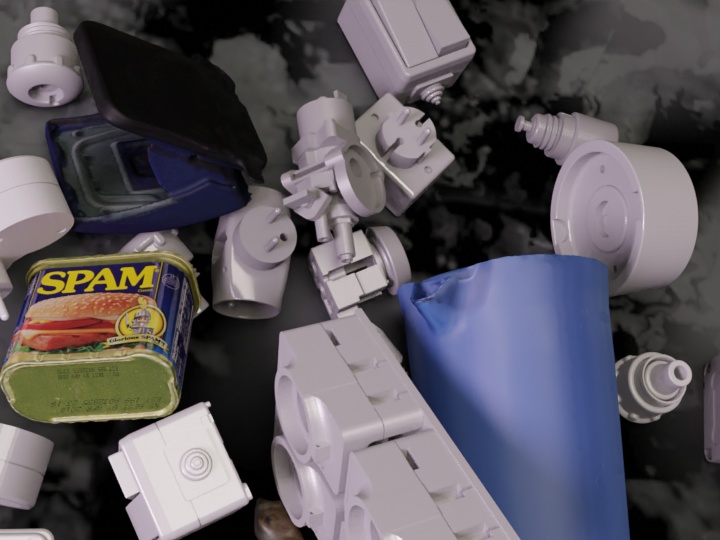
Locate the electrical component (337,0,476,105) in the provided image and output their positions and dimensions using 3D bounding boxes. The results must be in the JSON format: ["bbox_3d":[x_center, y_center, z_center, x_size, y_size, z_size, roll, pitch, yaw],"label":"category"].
[{"bbox_3d":[0.036,-0.163,0.763,0.062,0.061,0.096,-24,80,-21],"label":"electrical component"}]

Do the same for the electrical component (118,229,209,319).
[{"bbox_3d":[-0.121,0.004,0.673,0.048,0.048,0.062,-42,95,-23],"label":"electrical component"}]

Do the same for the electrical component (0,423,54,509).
[{"bbox_3d":[-0.242,0.082,0.608,0.138,0.052,0.073,17,69,-10],"label":"electrical component"}]

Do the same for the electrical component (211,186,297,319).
[{"bbox_3d":[-0.063,-0.016,0.676,0.043,0.079,0.077,10,70,-20],"label":"electrical component"}]

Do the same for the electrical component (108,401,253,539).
[{"bbox_3d":[-0.104,0.118,0.611,0.061,0.096,0.061,-23,80,-18],"label":"electrical component"}]

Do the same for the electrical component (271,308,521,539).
[{"bbox_3d":[0.008,0.124,0.587,0.060,0.105,0.186,-12,42,-23],"label":"electrical component"}]

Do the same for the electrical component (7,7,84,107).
[{"bbox_3d":[-0.204,-0.140,0.697,0.048,0.048,0.062,-1,66,-16],"label":"electrical component"}]

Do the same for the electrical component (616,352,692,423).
[{"bbox_3d":[0.201,0.076,0.730,0.048,0.062,0.048,5,71,-15],"label":"electrical component"}]

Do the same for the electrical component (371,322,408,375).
[{"bbox_3d":[0.011,0.068,0.690,0.043,0.043,0.062,-42,96,-23],"label":"electrical component"}]

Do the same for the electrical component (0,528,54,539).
[{"bbox_3d":[-0.222,0.196,0.574,0.109,0.056,0.108,3,72,-15],"label":"electrical component"}]

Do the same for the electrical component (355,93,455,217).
[{"bbox_3d":[0.028,-0.085,0.726,0.066,0.076,0.047,45,67,2],"label":"electrical component"}]

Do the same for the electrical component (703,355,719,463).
[{"bbox_3d":[0.285,0.089,0.723,0.057,0.113,0.078,9,70,-10],"label":"electrical component"}]

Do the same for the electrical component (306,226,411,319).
[{"bbox_3d":[0.000,0.000,0.708,0.055,0.048,0.066,-22,79,-13],"label":"electrical component"}]

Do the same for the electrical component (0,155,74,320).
[{"bbox_3d":[-0.222,0.000,0.612,0.138,0.052,0.073,-29,77,12],"label":"electrical component"}]

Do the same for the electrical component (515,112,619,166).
[{"bbox_3d":[0.151,-0.096,0.785,0.078,0.040,0.040,15,69,-10],"label":"electrical component"}]

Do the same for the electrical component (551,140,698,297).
[{"bbox_3d":[0.186,-0.035,0.741,0.060,0.108,0.108,-2,73,-23],"label":"electrical component"}]
